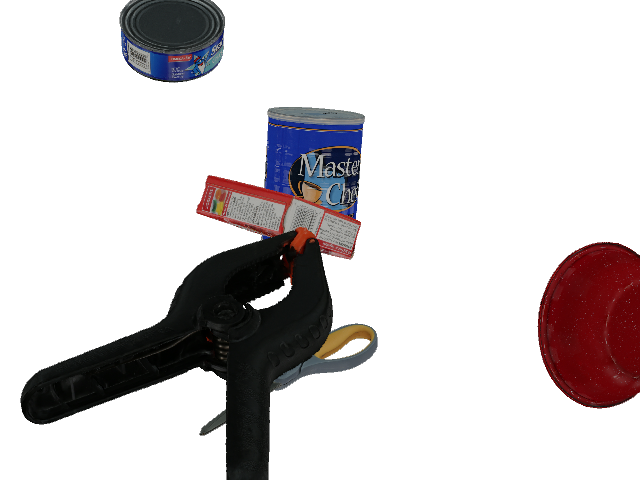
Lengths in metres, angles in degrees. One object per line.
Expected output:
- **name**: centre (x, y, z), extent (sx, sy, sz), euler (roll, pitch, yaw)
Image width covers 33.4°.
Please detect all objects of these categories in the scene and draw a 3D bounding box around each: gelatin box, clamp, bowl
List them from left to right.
- **clamp**: centre (-0.039, 0.054, 0.498), extent (0.120, 0.039, 0.171), euler (30, 48, 24)
- **gelatin box**: centre (-0.026, -0.014, 0.712), extent (0.073, 0.030, 0.089), euler (16, -1, 34)
- **bowl**: centre (0.286, 0.082, 1.010), extent (0.161, 0.162, 0.055), euler (0, 0, -27)

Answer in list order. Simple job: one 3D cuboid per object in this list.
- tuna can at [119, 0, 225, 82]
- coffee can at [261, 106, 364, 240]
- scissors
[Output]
- **tuna can**: centre (-0.122, -0.169, 0.882), extent (0.086, 0.086, 0.034), euler (0, -43, -7)
- **coffee can**: centre (-0.009, -0.067, 1.136), extent (0.103, 0.140, 0.103), euler (4, 12, -1)
- **scissors**: centre (-0.041, 0.105, 0.911), extent (0.201, 0.016, 0.096), euler (-19, 35, -33)
